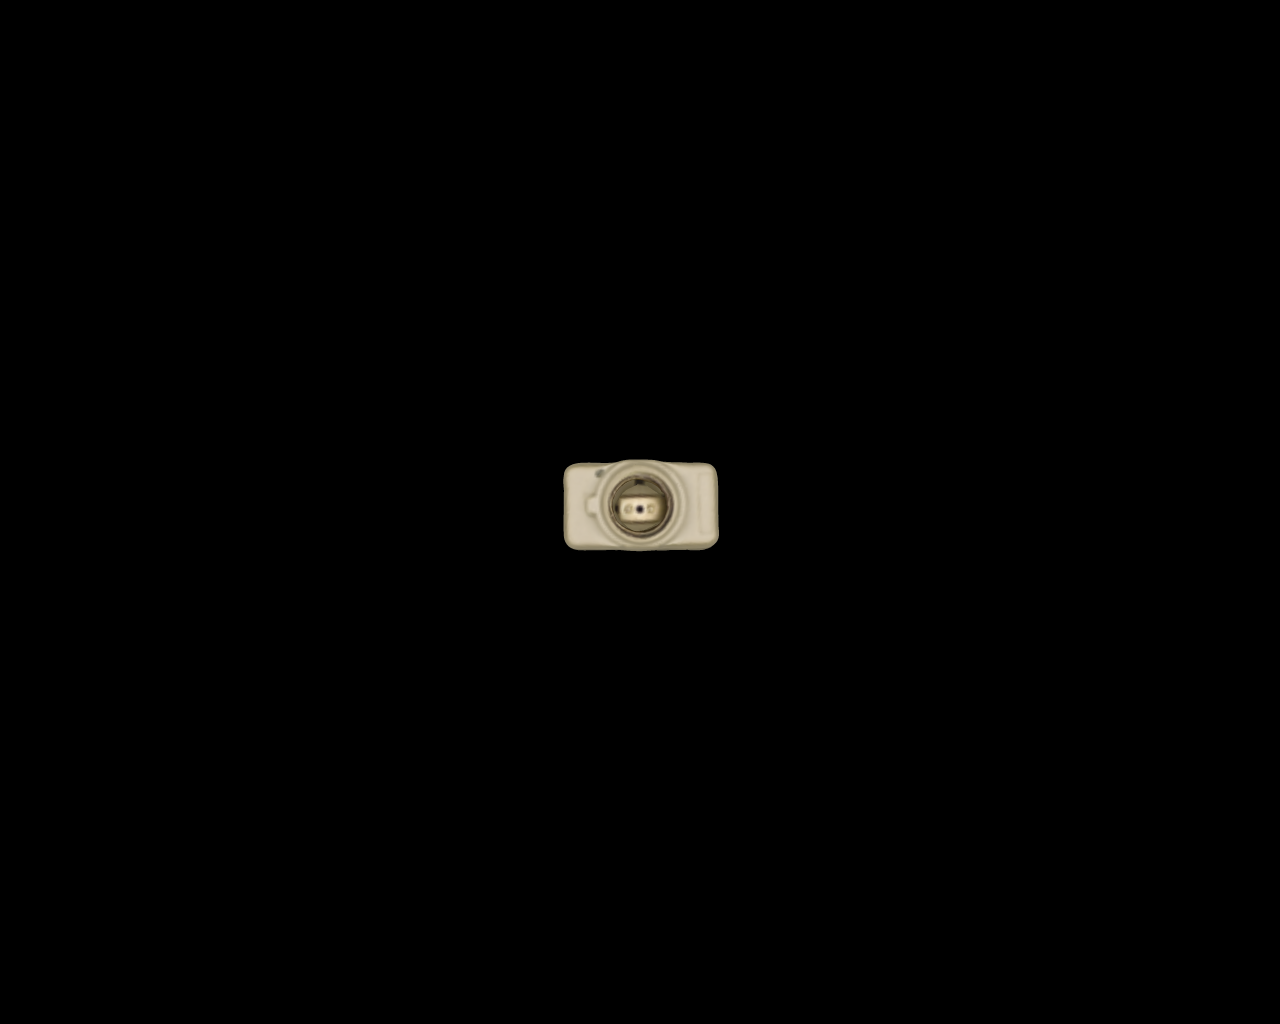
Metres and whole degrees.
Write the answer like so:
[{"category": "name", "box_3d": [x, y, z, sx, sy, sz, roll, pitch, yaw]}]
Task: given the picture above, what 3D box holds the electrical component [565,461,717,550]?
[{"category": "electrical component", "box_3d": [0.001, -0.003, 0.650, 0.089, 0.050, 0.055, 0, -4, 0]}]
